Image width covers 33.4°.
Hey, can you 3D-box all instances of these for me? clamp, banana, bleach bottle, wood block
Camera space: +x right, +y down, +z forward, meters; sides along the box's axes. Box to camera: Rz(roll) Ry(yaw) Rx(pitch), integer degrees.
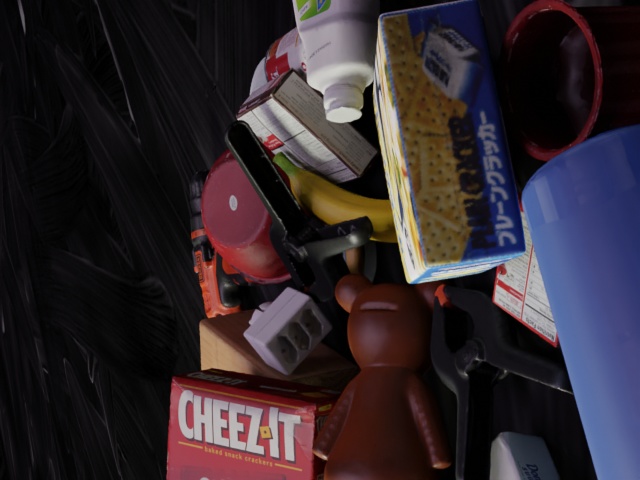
[{"bbox_3d":[0.117,0.101,0.785,0.120,0.039,0.171,-52,29,14],"label":"clamp"},{"bbox_3d":[-0.006,0.001,0.948,0.165,0.036,0.210,37,158,32],"label":"clamp"},{"bbox_3d":[0.035,-0.028,0.926,0.198,0.069,0.037,19,70,43],"label":"banana"},{"bbox_3d":[0.010,-0.213,0.871,0.103,0.068,0.251,146,126,-59],"label":"bleach bottle"},{"bbox_3d":[-0.046,0.147,1.111,0.206,0.090,0.091,27,121,59],"label":"wood block"}]

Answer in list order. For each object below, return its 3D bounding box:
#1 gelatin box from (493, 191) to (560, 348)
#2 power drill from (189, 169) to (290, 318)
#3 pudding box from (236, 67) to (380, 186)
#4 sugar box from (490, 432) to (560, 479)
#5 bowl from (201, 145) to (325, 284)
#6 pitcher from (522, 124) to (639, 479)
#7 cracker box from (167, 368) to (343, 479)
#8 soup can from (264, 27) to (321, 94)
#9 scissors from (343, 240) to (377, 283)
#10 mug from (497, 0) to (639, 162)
[{"bbox_3d":[0.157,0.018,0.734,0.073,0.030,0.089,38,130,53],"label":"gelatin box"},{"bbox_3d":[-0.097,-0.006,1.212,0.188,0.057,0.184,156,104,-65],"label":"power drill"},{"bbox_3d":[-0.012,-0.097,0.969,0.113,0.039,0.090,41,158,-16],"label":"pudding box"},{"bbox_3d":[0.117,0.232,0.791,0.093,0.048,0.176,-105,35,-49],"label":"sugar box"},{"bbox_3d":[-0.068,-0.036,1.071,0.162,0.055,0.162,-1,88,38],"label":"bowl"},{"bbox_3d":[0.202,0.060,0.565,0.145,0.149,0.243,106,152,-66],"label":"pitcher"},{"bbox_3d":[-0.060,0.236,0.968,0.164,0.072,0.214,5,94,32],"label":"cracker box"},{"bbox_3d":[0.000,-0.164,0.958,0.102,0.068,0.068,-10,88,64],"label":"soup can"},{"bbox_3d":[0.030,0.067,1.019,0.096,0.016,0.202,-149,56,-60],"label":"scissors"},{"bbox_3d":[0.159,-0.099,0.639,0.117,0.081,0.093,29,123,59],"label":"mug"}]
